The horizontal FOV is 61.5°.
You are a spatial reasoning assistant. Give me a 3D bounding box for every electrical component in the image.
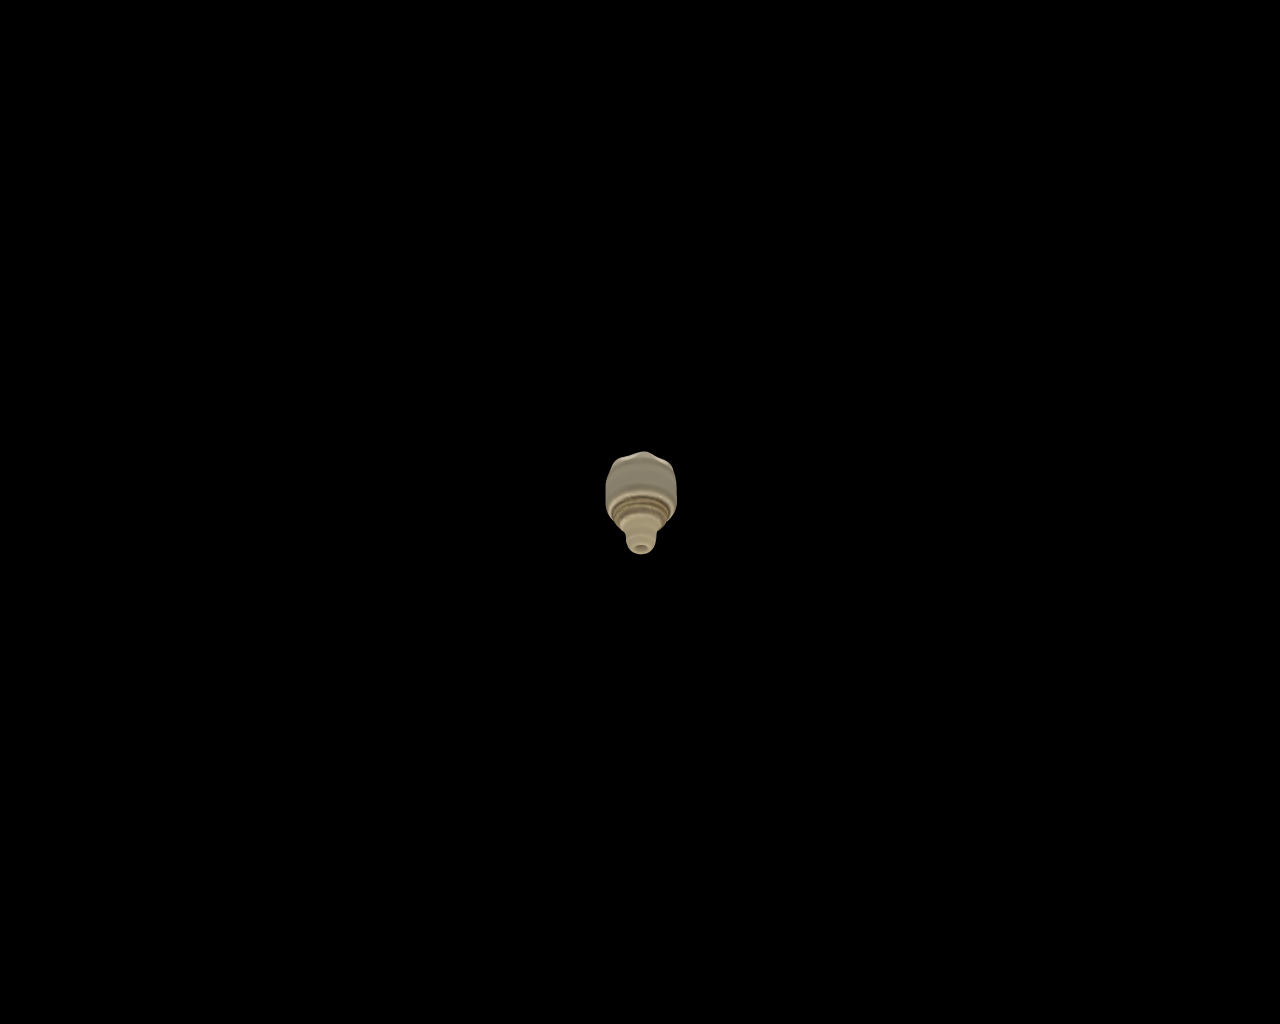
[{"bbox_3d":[0.001,-0.003,0.650,0.043,0.062,0.043,0,-35,0],"label":"electrical component"}]
